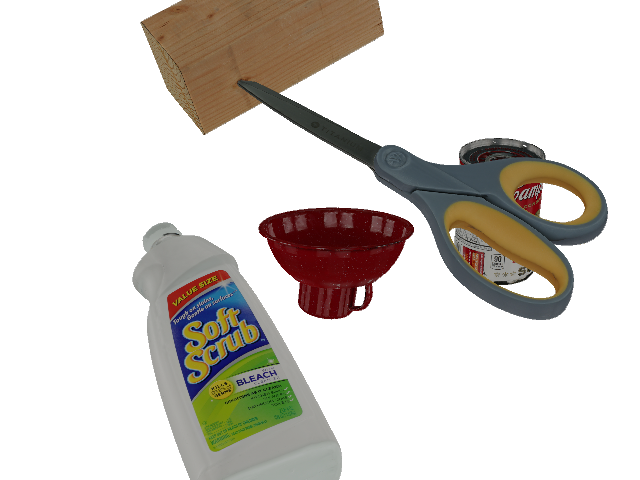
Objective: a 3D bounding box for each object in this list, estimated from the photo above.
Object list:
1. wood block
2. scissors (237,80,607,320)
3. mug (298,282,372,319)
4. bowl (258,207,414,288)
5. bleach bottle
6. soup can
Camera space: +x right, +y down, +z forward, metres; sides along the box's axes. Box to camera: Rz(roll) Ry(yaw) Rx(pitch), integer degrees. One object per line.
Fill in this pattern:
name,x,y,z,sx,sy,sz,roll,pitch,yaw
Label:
wood block,-0.053,-0.203,1.025,0.206,0.090,0.091,-31,-38,-11
scissors,0.056,-0.041,0.526,0.096,0.202,0.016,-31,-30,-24
mug,0.022,0.063,1.510,0.117,0.081,0.093,18,25,26
bowl,0.017,0.011,1.110,0.162,0.055,0.162,0,16,0
bleach bottle,-0.080,0.079,0.749,0.102,0.068,0.251,-19,47,-17
soup can,0.144,-0.023,0.865,0.068,0.102,0.068,-1,27,0
